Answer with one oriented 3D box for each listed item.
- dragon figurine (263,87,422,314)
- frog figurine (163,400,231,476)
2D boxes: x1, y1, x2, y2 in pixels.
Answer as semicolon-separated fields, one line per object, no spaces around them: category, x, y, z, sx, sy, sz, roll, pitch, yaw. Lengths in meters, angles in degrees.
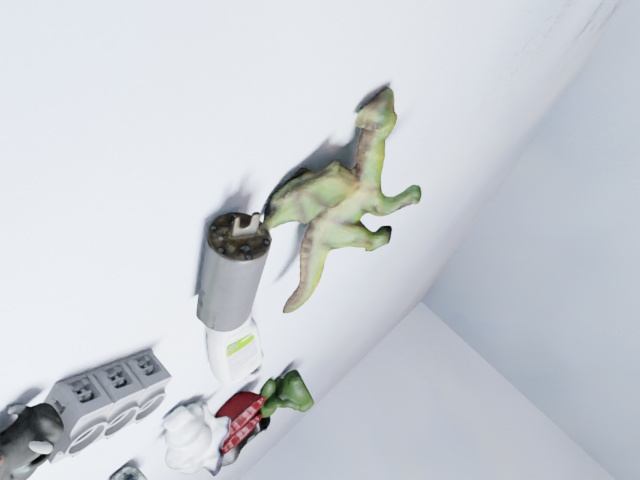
dragon figurine;0.002;-0.039;0.771;0.241;0.124;0.406;19;112;-52
frog figurine;-0.268;0.392;1.037;0.157;0.123;0.139;43;67;-41
